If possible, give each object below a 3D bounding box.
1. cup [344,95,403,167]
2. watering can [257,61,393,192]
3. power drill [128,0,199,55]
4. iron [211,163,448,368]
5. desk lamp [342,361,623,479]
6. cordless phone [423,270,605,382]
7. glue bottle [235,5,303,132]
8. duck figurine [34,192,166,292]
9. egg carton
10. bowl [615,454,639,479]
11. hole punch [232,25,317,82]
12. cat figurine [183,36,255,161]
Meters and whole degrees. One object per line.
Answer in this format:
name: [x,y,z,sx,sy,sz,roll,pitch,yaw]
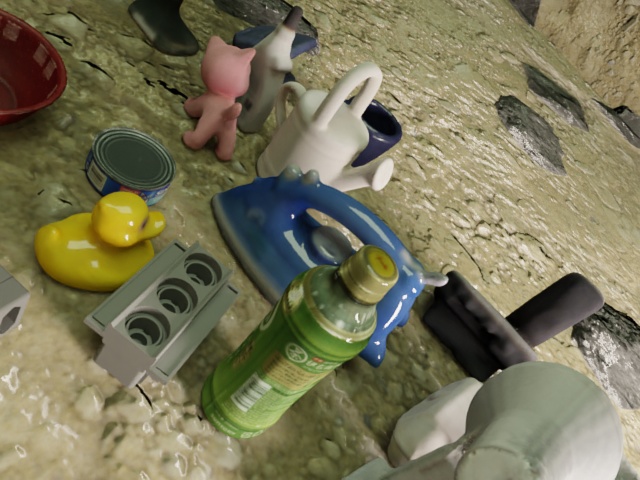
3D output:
cup: [0.046,-0.149,0.820,0.118,0.094,0.091,20,43,-26]
watering can: [0.016,-0.130,0.695,0.173,0.193,0.101,36,38,-6]
power drill: [-0.164,-0.352,0.743,0.229,0.208,0.076,52,39,13]
iron: [0.006,0.002,0.602,0.258,0.141,0.119,43,38,2]
desk lamp: [0.116,0.195,0.452,0.204,0.213,0.118,-11,61,-46]
cordless phone: [0.230,0.074,0.690,0.147,0.184,0.094,45,38,5]
glue bottle: [-0.068,-0.223,0.730,0.037,0.173,0.078,-15,64,-47]
duck figurine: [-0.184,-0.007,0.493,0.105,0.086,0.077,2,52,-40]
egg carton: [0.139,0.205,0.579,0.151,0.069,0.107,-16,65,-48]
bowl: [0.281,0.285,0.620,0.168,0.074,0.167,23,41,-22]
hole punch: [-0.073,-0.283,0.850,0.101,0.091,0.109,40,38,-2]
cat figurine: [-0.116,-0.182,0.694,0.067,0.117,0.127,14,46,-31]
